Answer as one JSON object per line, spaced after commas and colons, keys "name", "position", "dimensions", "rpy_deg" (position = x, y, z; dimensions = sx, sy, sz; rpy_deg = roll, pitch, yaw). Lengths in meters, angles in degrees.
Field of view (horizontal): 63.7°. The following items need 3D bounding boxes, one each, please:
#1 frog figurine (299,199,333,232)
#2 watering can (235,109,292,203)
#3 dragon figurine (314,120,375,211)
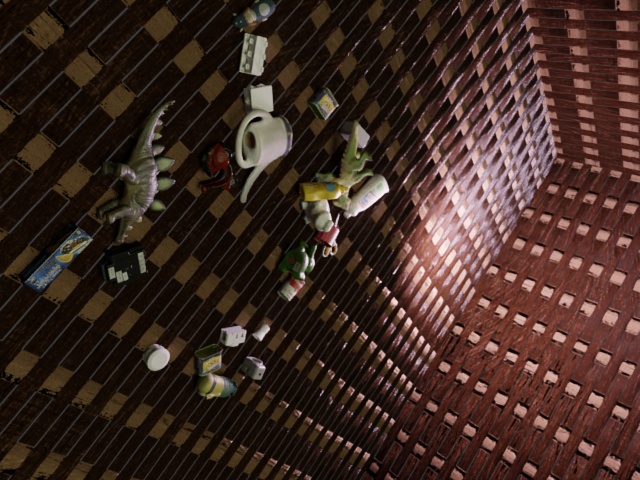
{"name": "frog figurine", "position": [0.006, -0.104, 2.064], "dimensions": [0.124, 0.161, 0.135], "rpy_deg": [-15, 119, -42]}
{"name": "watering can", "position": [-0.205, -0.305, 1.809], "dimensions": [0.227, 0.105, 0.339], "rpy_deg": [-26, 138, -37]}
{"name": "dragon figurine", "position": [0.086, -0.280, 2.093], "dimensions": [0.244, 0.124, 0.401], "rpy_deg": [-32, 137, -12]}
